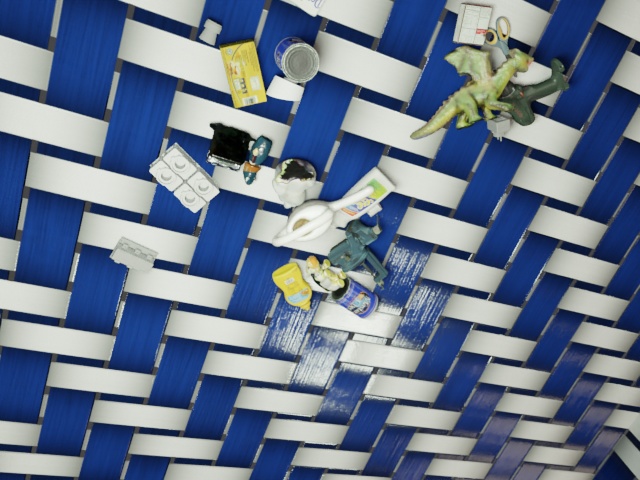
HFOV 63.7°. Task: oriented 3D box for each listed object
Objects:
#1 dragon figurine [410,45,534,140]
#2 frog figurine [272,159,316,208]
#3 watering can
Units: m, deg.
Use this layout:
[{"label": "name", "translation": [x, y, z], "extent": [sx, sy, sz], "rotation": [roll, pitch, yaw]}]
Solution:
[{"label": "dragon figurine", "translation": [0.452, -0.472, 1.589], "extent": [0.409, 0.123, 0.242], "rotation": [-13, 95, 17]}, {"label": "frog figurine", "translation": [-0.080, -0.177, 1.617], "extent": [0.138, 0.125, 0.156], "rotation": [-22, 156, -11]}, {"label": "watering can", "translation": [0.005, -0.081, 1.601], "extent": [0.347, 0.226, 0.103], "rotation": [-29, 102, 2]}]
